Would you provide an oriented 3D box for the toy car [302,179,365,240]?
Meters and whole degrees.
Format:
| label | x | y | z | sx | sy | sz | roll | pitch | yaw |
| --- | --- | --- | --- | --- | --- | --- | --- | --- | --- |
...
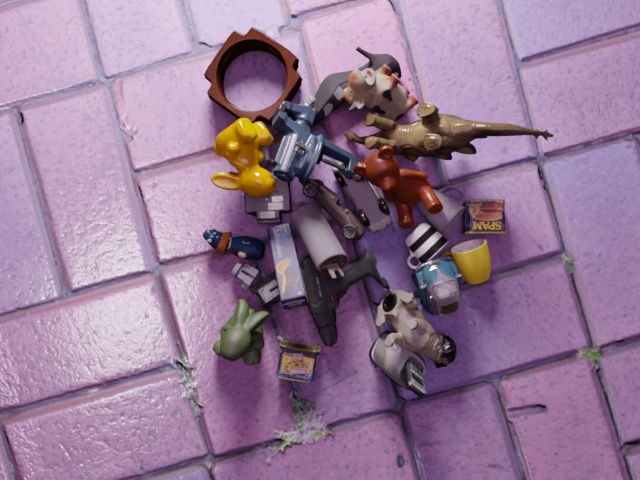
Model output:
| label | x | y | z | sx | sy | sz | roll | pitch | yaw |
| --- | --- | --- | --- | --- | --- | --- | --- | --- | --- |
| toy car | 0.034 | -0.080 | 1.302 | 0.053 | 0.089 | 0.202 | -43 | 89 | 20 |

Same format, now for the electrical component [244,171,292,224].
| label | x | y | z | sx | sy | sz | roll | pitch | yaw |
| --- | --- | --- | --- | --- | --- | --- | --- | --- | --- |
| electrical component | -0.128 | -0.107 | 1.324 | 0.115 | 0.058 | 0.134 | -1 | 91 | 3 |

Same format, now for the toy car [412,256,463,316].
| label | x | y | z | sx | sy | sz | roll | pitch | yaw |
| --- | --- | --- | --- | --- | --- | --- | --- | --- | --- |
| toy car | 0.287 | 0.127 | 1.275 | 0.109 | 0.103 | 0.161 | -15 | 123 | -1 |

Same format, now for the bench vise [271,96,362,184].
| label | x | y | z | sx | sy | sz | roll | pitch | yaw |
| --- | --- | --- | --- | --- | --- | --- | --- | --- | --- |
| bench vise | -0.005 | -0.215 | 1.252 | 0.240 | 0.129 | 0.223 | 23 | 59 | -15 |

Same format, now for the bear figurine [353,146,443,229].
| label | x | y | z | sx | sy | sz | roll | pitch | yaw |
| --- | --- | --- | --- | --- | --- | --- | --- | --- | --- |
| bear figurine | 0.176 | -0.122 | 1.223 | 0.120 | 0.195 | 0.132 | -30 | 59 | 28 |

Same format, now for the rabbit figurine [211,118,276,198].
| label | x | y | z | sx | sy | sz | roll | pitch | yaw |
| --- | --- | --- | --- | --- | --- | --- | --- | --- | --- |
| rabbit figurine | -0.172 | -0.171 | 1.230 | 0.162 | 0.122 | 0.173 | -29 | 88 | 13 |

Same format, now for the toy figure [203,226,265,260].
| label | x | y | z | sx | sy | sz | roll | pitch | yaw |
| --- | --- | --- | --- | --- | --- | --- | --- | --- | --- |
| toy figure | -0.214 | 0.012 | 1.324 | 0.155 | 0.064 | 0.057 | 14 | 104 | 0 |

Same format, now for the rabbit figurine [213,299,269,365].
| label | x | y | z | sx | sy | sz | roll | pitch | yaw |
| --- | --- | --- | --- | --- | --- | --- | --- | --- | --- |
| rabbit figurine | -0.180 | 0.230 | 1.274 | 0.121 | 0.170 | 0.159 | 27 | 92 | 0 |

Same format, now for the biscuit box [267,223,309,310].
| label | x | y | z | sx | sy | sz | roll | pitch | yaw |
| --- | --- | --- | --- | --- | --- | --- | --- | --- | --- |
| biscuit box | -0.078 | 0.060 | 1.280 | 0.063 | 0.059 | 0.203 | -14 | 61 | -1 |

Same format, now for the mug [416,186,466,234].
| label | x | y | z | sx | sy | sz | roll | pitch | yaw |
| --- | --- | --- | --- | --- | --- | --- | --- | --- | --- |
| mug | 0.292 | -0.087 | 1.302 | 0.107 | 0.080 | 0.109 | 39 | 97 | 16 |

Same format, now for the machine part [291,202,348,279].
| label | x | y | z | sx | sy | sz | roll | pitch | yaw |
| --- | --- | --- | --- | --- | --- | --- | --- | --- | --- |
| machine part | -0.003 | -0.004 | 1.275 | 0.079 | 0.079 | 0.243 | -30 | 56 | 2 |

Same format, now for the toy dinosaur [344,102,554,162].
| label | x | y | z | sx | sy | sz | roll | pitch | yaw |
| --- | --- | --- | --- | --- | --- | --- | --- | --- | --- |
| toy dinosaur | 0.268 | -0.239 | 1.224 | 0.472 | 0.198 | 0.105 | 7 | 92 | 33 |

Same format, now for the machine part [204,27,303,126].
| label | x | y | z | sx | sy | sz | roll | pitch | yaw |
| --- | --- | --- | --- | --- | --- | --- | --- | --- | --- |
| machine part | -0.160 | -0.389 | 1.306 | 0.201 | 0.087 | 0.201 | 34 | 92 | -1 |

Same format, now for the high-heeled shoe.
| label | x | y | z | sx | sy | sz | roll | pitch | yaw |
| --- | --- | --- | --- | --- | --- | --- | --- | --- | --- |
| high-heeled shoe | 0.085 | -0.359 | 1.325 | 0.145 | 0.086 | 0.248 | 26 | 115 | -33 |

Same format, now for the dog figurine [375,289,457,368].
| label | x | y | z | sx | sy | sz | roll | pitch | yaw |
| --- | --- | --- | --- | --- | --- | --- | --- | --- | --- |
| dog figurine | 0.243 | 0.213 | 1.317 | 0.190 | 0.172 | 0.121 | 29 | 132 | -33 |

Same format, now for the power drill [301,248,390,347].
| label | x | y | z | sx | sy | sz | roll | pitch | yaw |
| --- | --- | --- | --- | --- | --- | --- | --- | --- | --- |
| power drill | 0.065 | 0.124 | 1.319 | 0.207 | 0.086 | 0.232 | -23 | 88 | 9 |

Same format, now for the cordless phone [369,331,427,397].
| label | x | y | z | sx | sy | sz | roll | pitch | yaw |
| --- | --- | --- | --- | --- | --- | --- | --- | --- | --- |
| cordless phone | 0.184 | 0.300 | 1.261 | 0.146 | 0.184 | 0.088 | 40 | 96 | 0 |

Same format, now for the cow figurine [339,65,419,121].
| label | x | y | z | sx | sy | sz | roll | pitch | yaw |
| --- | --- | --- | --- | --- | --- | --- | --- | --- | --- |
| cow figurine | 0.132 | -0.339 | 1.260 | 0.127 | 0.194 | 0.086 | -46 | 52 | 17 |

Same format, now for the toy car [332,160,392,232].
| label | x | y | z | sx | sy | sz | roll | pitch | yaw |
| --- | --- | --- | --- | --- | --- | --- | --- | --- | --- |
| toy car | 0.103 | -0.114 | 1.320 | 0.073 | 0.056 | 0.201 | -32 | 88 | 6 |

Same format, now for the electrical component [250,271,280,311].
| label | x | y | z | sx | sy | sz | roll | pitch | yaw |
| --- | --- | --- | --- | --- | --- | --- | --- | --- | --- |
| electrical component | -0.107 | 0.114 | 1.331 | 0.119 | 0.048 | 0.075 | -37 | 90 | 1 |
